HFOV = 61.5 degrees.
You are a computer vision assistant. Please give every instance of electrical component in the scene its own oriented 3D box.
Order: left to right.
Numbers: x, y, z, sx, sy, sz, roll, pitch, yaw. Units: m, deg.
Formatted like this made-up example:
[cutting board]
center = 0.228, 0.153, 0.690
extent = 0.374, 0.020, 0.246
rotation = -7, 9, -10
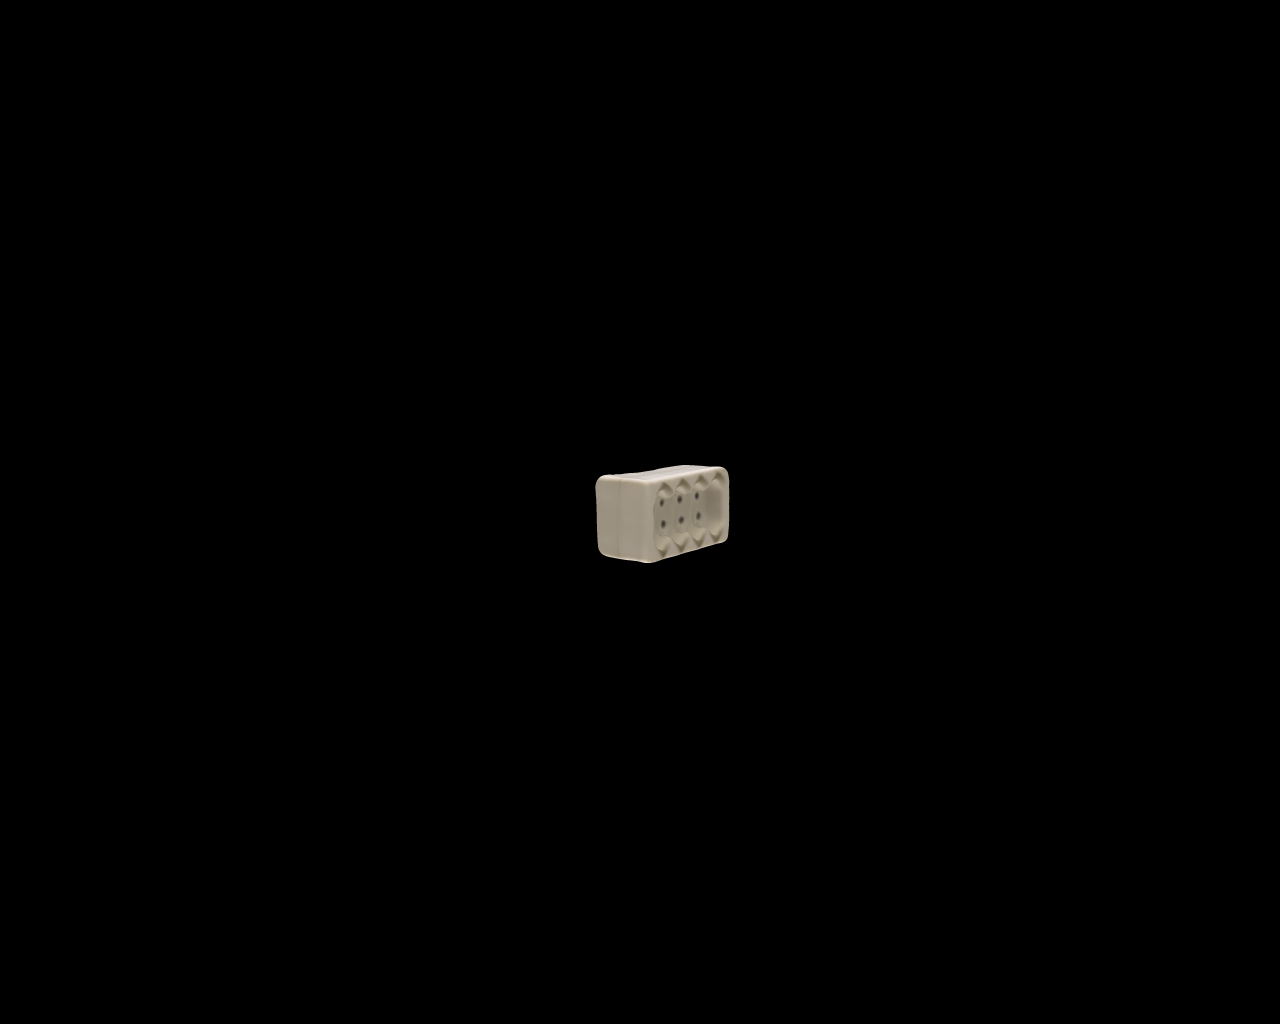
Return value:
[electrical component]
center = 0.001, -0.003, 0.650
extent = 0.076, 0.047, 0.083
rotation = 7, 12, 39
